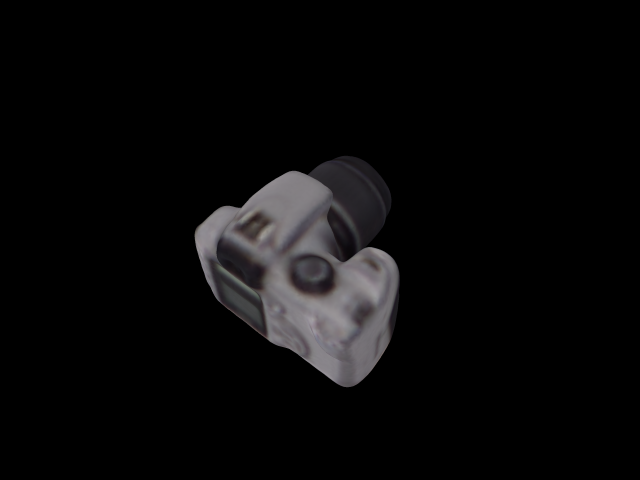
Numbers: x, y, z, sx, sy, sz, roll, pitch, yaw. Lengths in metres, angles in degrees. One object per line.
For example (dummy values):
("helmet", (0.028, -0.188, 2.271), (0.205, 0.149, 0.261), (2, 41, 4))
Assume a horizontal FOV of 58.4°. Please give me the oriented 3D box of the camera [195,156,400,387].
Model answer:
("camera", (0.004, 0.001, 0.400), (0.142, 0.101, 0.137), (32, 58, 23))
